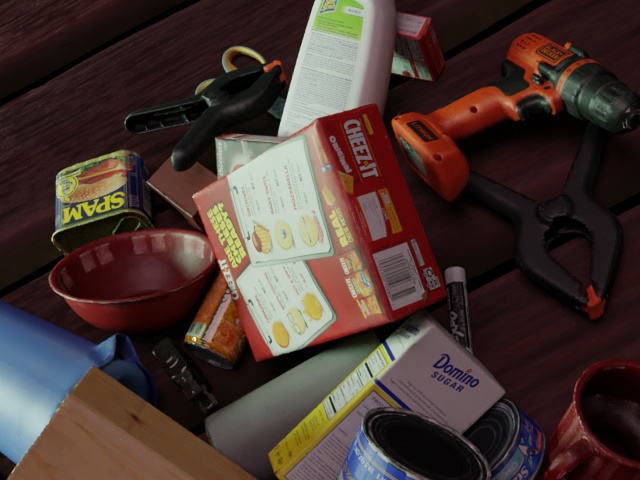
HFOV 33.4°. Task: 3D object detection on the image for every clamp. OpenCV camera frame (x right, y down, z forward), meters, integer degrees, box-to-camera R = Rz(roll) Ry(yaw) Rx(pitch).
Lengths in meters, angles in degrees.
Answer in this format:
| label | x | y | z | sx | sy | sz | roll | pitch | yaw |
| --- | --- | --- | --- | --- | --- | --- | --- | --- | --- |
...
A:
| label | x | y | z | sx | sy | sz | roll | pitch | yaw |
| --- | --- | --- | --- | --- | --- | --- | --- | --- | --- |
| clamp | 0.200 | -0.020 | 0.950 | 0.165 | 0.036 | 0.210 | -15 | 54 | 13 |
| clamp | -0.114 | -0.136 | 1.090 | 0.171 | 0.039 | 0.120 | -36 | 48 | -27 |

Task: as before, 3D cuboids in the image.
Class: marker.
| label | x | y | z | sx | sy | sz | roll | pitch | yaw |
| --- | --- | --- | --- | --- | --- | --- | --- | --- | --- |
| marker | 0.123 | 0.080 | 0.932 | 0.020 | 0.020 | 0.121 | -10 | 60 | 14 |

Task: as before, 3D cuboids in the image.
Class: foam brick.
| label | x | y | z | sx | sy | sz | roll | pitch | yaw |
| --- | --- | --- | --- | --- | --- | --- | --- | --- | --- |
| foam brick | -0.125 | -0.047 | 1.072 | 0.078 | 0.053 | 0.051 | 37 | 79 | 31 |

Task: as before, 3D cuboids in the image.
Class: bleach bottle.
| label | x | y | z | sx | sy | sz | roll | pitch | yaw |
| --- | --- | --- | --- | --- | --- | --- | --- | --- | --- |
| bleach bottle | 0.032 | -0.184 | 1.018 | 0.103 | 0.068 | 0.251 | 20 | 100 | 28 |

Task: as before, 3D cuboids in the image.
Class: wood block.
| label | x | y | z | sx | sy | sz | roll | pitch | yaw |
| --- | --- | --- | --- | --- | --- | --- | --- | --- | --- |
| wood block | -0.125 | 0.200 | 0.831 | 0.206 | 0.091 | 0.090 | 36 | 97 | -4 |

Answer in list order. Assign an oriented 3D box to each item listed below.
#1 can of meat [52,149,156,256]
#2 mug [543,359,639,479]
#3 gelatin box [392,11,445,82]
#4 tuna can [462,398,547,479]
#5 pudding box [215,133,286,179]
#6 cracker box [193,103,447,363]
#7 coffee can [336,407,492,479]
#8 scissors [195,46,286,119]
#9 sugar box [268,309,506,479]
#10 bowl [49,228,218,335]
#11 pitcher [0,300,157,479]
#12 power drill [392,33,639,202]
| label | x | y | z | sx | sy | sz | roll | pitch | yaw |
| --- | --- | --- | --- | --- | --- | --- | --- | --- | --- |
| can of meat | -0.223 | -0.037 | 1.101 | 0.102 | 0.057 | 0.084 | -16 | 55 | 10 |
| mug | 0.213 | 0.155 | 0.799 | 0.117 | 0.082 | 0.093 | -25 | 59 | -29 |
| gelatin box | 0.076 | -0.199 | 1.072 | 0.089 | 0.073 | 0.030 | 17 | 69 | 27 |
| tuna can | 0.134 | 0.168 | 0.844 | 0.086 | 0.033 | 0.086 | -38 | 23 | 20 |
| pudding box | -0.052 | -0.042 | 1.011 | 0.090 | 0.039 | 0.113 | 8 | 106 | 31 |
| cracker box | -0.006 | 0.001 | 0.888 | 0.071 | 0.214 | 0.164 | -19 | 87 | -35 |
| coffee can | 0.052 | 0.211 | 0.796 | 0.103 | 0.102 | 0.140 | 33 | 110 | 31 |
| scissors | -0.061 | -0.132 | 1.117 | 0.096 | 0.016 | 0.202 | -33 | 56 | -3 |
| sugar box | 0.052 | 0.147 | 0.856 | 0.176 | 0.093 | 0.048 | -45 | 20 | 4 |
| bowl | -0.171 | 0.045 | 1.011 | 0.162 | 0.055 | 0.162 | -5 | 23 | 2 |
| pitcher | -0.283 | 0.140 | 0.989 | 0.243 | 0.145 | 0.149 | 22 | 48 | 32 |
| power drill | 0.173 | -0.109 | 0.963 | 0.187 | 0.057 | 0.185 | -29 | 33 | -7 |
